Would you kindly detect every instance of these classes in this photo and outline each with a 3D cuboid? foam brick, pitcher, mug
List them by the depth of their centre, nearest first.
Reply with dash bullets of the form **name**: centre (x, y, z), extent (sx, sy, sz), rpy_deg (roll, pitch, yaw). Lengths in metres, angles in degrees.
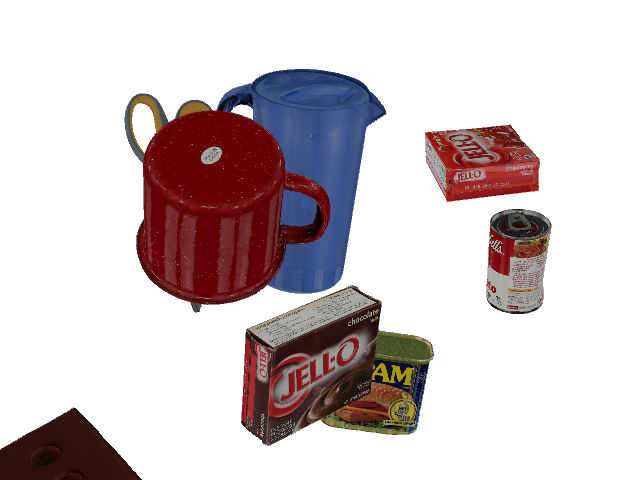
- **foam brick**: centre (-0.112, 0.128, 0.493), extent (0.052, 0.051, 0.078), rpy_deg (-29, 43, -29)
- **mug**: centre (-0.052, -0.021, 0.635), extent (0.117, 0.093, 0.081), rpy_deg (7, -39, -2)
- **pitcher**: centre (-0.029, -0.067, 1.221), extent (0.144, 0.243, 0.149), rpy_deg (-20, 36, -40)

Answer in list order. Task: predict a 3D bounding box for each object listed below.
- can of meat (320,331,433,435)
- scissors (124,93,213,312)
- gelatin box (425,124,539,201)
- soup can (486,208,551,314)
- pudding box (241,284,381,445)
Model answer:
- **can of meat**: centre (0.051, 0.135, 1.023), extent (0.102, 0.084, 0.057), rpy_deg (8, 18, -1)
- **scissors**: centre (-0.113, -0.044, 0.964), extent (0.096, 0.202, 0.016), rpy_deg (-23, -4, -28)
- **gelatin box**: centre (0.127, -0.064, 0.850), extent (0.073, 0.030, 0.089), rpy_deg (-6, 25, -3)
- **soup can**: centre (0.225, 0.024, 1.217), extent (0.068, 0.102, 0.068), rpy_deg (-1, 30, 1)
- **pudding box**: centre (-0.007, 0.094, 0.820), extent (0.113, 0.090, 0.039), rpy_deg (-23, 40, -39)
